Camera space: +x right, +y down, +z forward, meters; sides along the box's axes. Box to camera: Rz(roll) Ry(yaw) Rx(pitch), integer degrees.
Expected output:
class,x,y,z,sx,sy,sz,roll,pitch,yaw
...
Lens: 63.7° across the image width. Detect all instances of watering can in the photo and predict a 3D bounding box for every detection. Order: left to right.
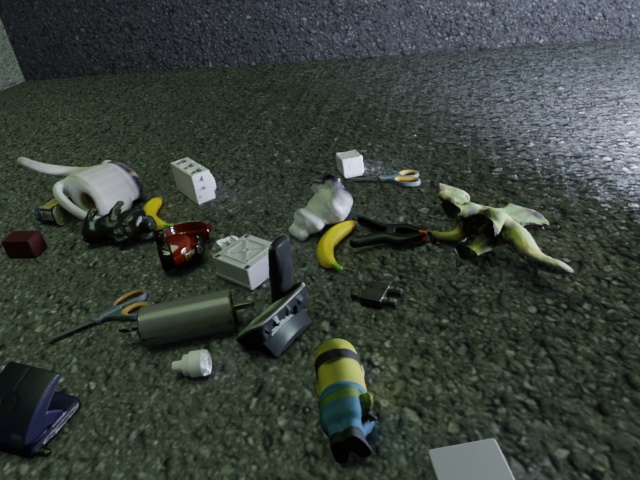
class,x,y,z,sx,sy,sz,roll,pitch,yaw
watering can,-0.649,-0.163,1.442,0.350,0.102,0.228,36,38,13

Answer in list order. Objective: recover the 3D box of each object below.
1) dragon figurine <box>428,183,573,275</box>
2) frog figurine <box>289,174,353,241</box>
class,x,y,z,sx,sy,sz,roll,pitch,yaw
dragon figurine,0.392,-0.038,1.097,0.245,0.120,0.415,-19,33,-33
frog figurine,0.004,-0.062,1.233,0.137,0.162,0.121,4,-24,42
